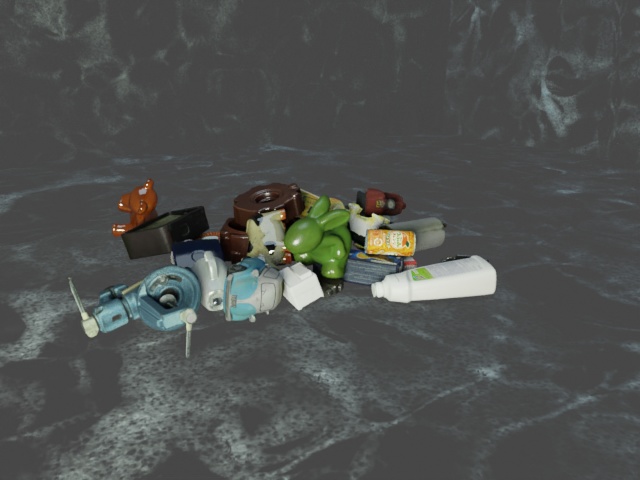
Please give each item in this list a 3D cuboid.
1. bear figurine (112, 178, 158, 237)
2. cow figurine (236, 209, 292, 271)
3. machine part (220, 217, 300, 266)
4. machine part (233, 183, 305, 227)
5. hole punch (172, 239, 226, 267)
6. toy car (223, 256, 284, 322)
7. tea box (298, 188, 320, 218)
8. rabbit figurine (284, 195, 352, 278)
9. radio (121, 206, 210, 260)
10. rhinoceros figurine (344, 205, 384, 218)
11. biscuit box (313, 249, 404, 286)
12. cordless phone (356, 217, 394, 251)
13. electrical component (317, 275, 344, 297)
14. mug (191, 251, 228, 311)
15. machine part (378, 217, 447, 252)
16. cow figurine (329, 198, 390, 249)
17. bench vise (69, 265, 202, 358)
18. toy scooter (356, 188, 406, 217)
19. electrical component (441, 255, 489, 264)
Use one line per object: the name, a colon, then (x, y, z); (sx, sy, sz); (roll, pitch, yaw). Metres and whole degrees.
bear figurine: (-0.504, -0.086, 1.459); (0.132, 0.120, 0.195); (7, -23, -6)
cow figurine: (-0.127, 0.024, 1.186); (0.127, 0.085, 0.195); (-6, 52, -4)
machine part: (-0.147, -0.006, 1.366); (0.202, 0.087, 0.201); (1, 18, 0)
machine part: (-0.129, -0.089, 1.340); (0.179, 0.056, 0.179); (-9, 28, 5)
hole punch: (-0.264, 0.057, 1.175); (0.142, 0.092, 0.116); (-4, 22, -22)
toy car: (-0.121, 0.094, 1.034); (0.103, 0.109, 0.161); (10, 15, 10)
tea box: (-0.002, -0.064, 1.433); (0.170, 0.068, 0.098); (27, -18, 16)
rabbit figurine: (0.001, -0.004, 1.104); (0.121, 0.159, 0.170); (37, 10, 28)
radio: (-0.394, -0.024, 1.403); (0.131, 0.073, 0.229); (-9, 16, 19)
rhinoceros figurine: (0.087, -0.052, 1.522); (0.190, 0.073, 0.112); (-4, 17, -11)
biscuit box: (0.083, 0.059, 1.198); (0.203, 0.062, 0.059); (8, 18, 24)
cordless phone: (0.197, -0.008, 1.411); (0.184, 0.088, 0.147); (-1, 13, -41)
electrical component: (0.019, 0.096, 1.150); (0.063, 0.021, 0.094); (9, 19, 25)
mug: (-0.211, 0.083, 1.073); (0.081, 0.109, 0.107); (-5, 31, -23)
machine part: (0.216, -0.007, 1.282); (0.243, 0.079, 0.079); (-11, 21, -35)
cow figurine: (0.078, -0.040, 1.318); (0.168, 0.098, 0.068); (24, 6, 23)
bench vise: (-0.295, 0.116, 0.940); (0.223, 0.128, 0.241); (-13, 15, -35)
toy scooter: (0.165, -0.096, 1.440); (0.135, 0.075, 0.184); (7, 5, 6)
electrical component: (0.332, 0.059, 1.231); (0.102, 0.045, 0.078); (5, -10, 5)
